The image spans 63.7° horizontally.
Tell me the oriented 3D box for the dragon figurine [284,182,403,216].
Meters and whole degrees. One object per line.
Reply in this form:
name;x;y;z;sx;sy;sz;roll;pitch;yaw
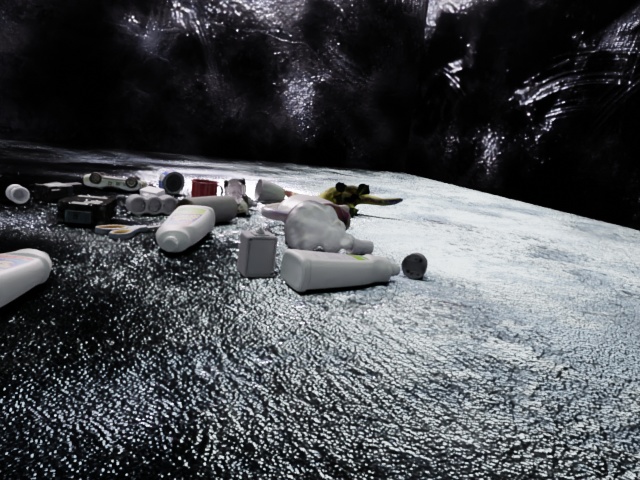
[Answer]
dragon figurine;0.071;-0.149;1.869;0.410;0.122;0.243;3;5;-25

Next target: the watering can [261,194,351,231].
watering can;0.004;-0.074;1.471;0.348;0.103;0.226;-3;17;-37

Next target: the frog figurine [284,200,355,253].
frog figurine;-0.003;-0.020;1.226;0.161;0.120;0.139;25;53;34
